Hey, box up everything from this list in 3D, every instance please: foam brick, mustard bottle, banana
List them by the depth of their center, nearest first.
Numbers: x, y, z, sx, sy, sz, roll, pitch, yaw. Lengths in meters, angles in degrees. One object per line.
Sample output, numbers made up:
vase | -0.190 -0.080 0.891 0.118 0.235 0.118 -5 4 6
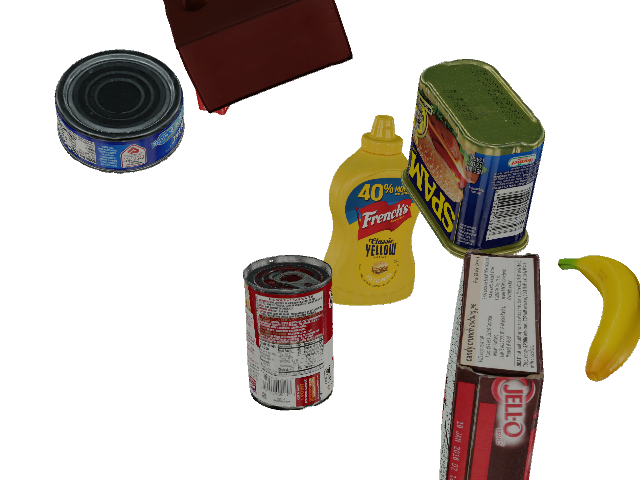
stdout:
foam brick | -0.032 -0.108 0.516 0.078 0.053 0.051 -21 -32 5
banana | 0.275 0.065 1.019 0.070 0.037 0.197 -29 23 19
mustard bottle | 0.055 -0.031 1.074 0.096 0.192 0.058 -3 21 -19

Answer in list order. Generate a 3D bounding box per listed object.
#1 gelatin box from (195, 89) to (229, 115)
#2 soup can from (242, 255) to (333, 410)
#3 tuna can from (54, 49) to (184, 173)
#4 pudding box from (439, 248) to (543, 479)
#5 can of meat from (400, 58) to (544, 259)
gelatin box | -0.088 -0.173 0.990 0.030 0.089 0.073 13 -39 14
soup can | -0.023 0.071 0.819 0.068 0.102 0.068 -1 21 0
tuna can | -0.135 -0.088 0.718 0.086 0.086 0.034 0 -37 -7
pudding box | 0.075 0.067 0.471 0.039 0.090 0.113 6 26 6
can of meat | 0.094 -0.052 0.664 0.057 0.084 0.102 -10 42 -16
